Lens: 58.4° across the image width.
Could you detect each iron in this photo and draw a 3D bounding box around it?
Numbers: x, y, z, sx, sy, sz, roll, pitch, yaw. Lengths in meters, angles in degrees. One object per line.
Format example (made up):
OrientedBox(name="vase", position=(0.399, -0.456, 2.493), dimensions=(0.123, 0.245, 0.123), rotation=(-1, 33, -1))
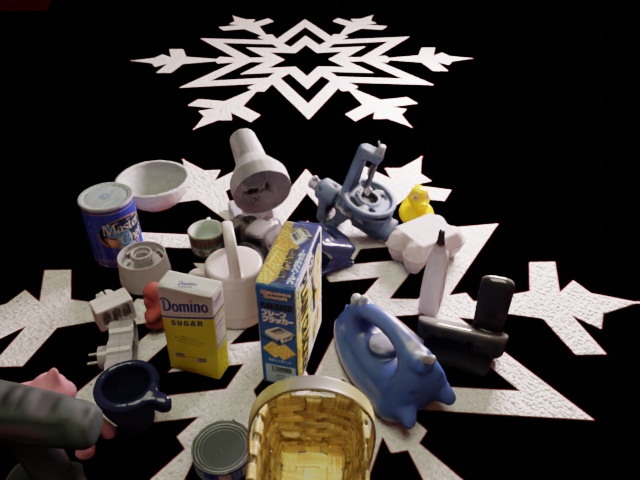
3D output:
OrientedBox(name="iron", position=(0.096, 0.161, 0.897), dimensions=(0.119, 0.141, 0.257), rotation=(-21, 42, -26))

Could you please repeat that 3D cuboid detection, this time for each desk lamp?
OrientedBox(name="desk lamp", position=(-0.140, -0.110, 1.197), dimensions=(0.118, 0.214, 0.202), rotation=(-13, 39, -16))

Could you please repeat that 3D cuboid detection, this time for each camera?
OrientedBox(name="camera", position=(-0.141, 0.014, 1.125), dimensions=(0.142, 0.101, 0.137), rotation=(20, 41, 24))

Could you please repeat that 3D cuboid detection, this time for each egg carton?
OrientedBox(name="egg carton", position=(0.214, 0.005, 1.166), dimensions=(0.151, 0.069, 0.107), rotation=(-22, 42, -27))

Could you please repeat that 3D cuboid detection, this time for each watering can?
OrientedBox(name="watering can", position=(-0.142, 0.051, 0.998), dimensions=(0.173, 0.194, 0.100), rotation=(-21, 42, -26))

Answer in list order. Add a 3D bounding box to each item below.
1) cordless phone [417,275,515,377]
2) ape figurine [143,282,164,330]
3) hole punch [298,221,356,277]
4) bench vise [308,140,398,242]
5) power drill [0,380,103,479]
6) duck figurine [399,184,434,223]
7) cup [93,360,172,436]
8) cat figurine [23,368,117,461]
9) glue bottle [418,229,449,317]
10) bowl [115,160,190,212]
OrientedBox(name="cordless phone", position=(0.234, 0.118, 0.919), dimensions=(0.147, 0.185, 0.094), rotation=(9, 38, 12))
OrientedBox(name="ape figurine", position=(-0.284, 0.111, 1.002), dimensions=(0.076, 0.092, 0.078), rotation=(7, 37, 9))
OrientedBox(name="hole punch", position=(0.011, 0.004, 1.148), dimensions=(0.101, 0.091, 0.108), rotation=(-21, 42, -25))
OrientedBox(name="bench vise", position=(0.066, -0.107, 1.190), dimensions=(0.207, 0.220, 0.121), rotation=(8, 38, 10))
OrientedBox(name="power drill", position=(-0.380, 0.253, 0.714), dimensions=(0.229, 0.208, 0.075), rotation=(1, 37, 1))
OrientedBox(name="duck figurine", position=(0.216, -0.084, 1.271), dimensions=(0.077, 0.086, 0.104), rotation=(-4, 37, -5))
OrientedBox(name="cup", position=(-0.260, 0.240, 0.828), dimensions=(0.117, 0.095, 0.092), rotation=(13, 39, 17))
OrientedBox(name="cat figurine", position=(-0.362, 0.235, 0.814), dimensions=(0.127, 0.118, 0.067), rotation=(18, 40, 22))
OrientedBox(name="glue bottle", position=(0.207, 0.051, 1.017), dimensions=(0.037, 0.173, 0.078), rotation=(14, 39, 18))
OrientedBox(name="bowl", position=(-0.378, -0.113, 1.315), dimensions=(0.167, 0.075, 0.167), rotation=(0, 37, 0))
